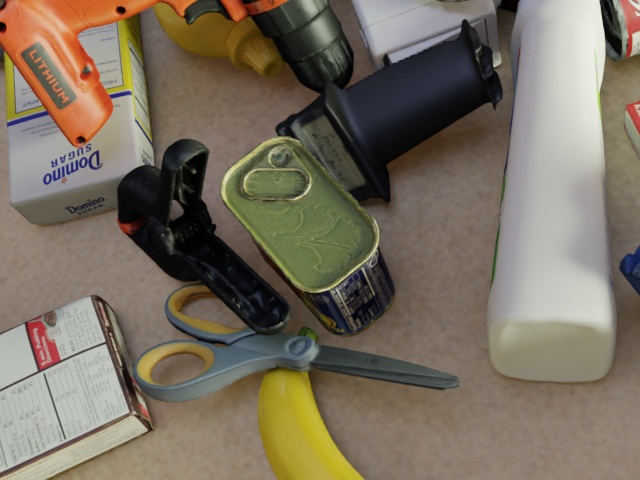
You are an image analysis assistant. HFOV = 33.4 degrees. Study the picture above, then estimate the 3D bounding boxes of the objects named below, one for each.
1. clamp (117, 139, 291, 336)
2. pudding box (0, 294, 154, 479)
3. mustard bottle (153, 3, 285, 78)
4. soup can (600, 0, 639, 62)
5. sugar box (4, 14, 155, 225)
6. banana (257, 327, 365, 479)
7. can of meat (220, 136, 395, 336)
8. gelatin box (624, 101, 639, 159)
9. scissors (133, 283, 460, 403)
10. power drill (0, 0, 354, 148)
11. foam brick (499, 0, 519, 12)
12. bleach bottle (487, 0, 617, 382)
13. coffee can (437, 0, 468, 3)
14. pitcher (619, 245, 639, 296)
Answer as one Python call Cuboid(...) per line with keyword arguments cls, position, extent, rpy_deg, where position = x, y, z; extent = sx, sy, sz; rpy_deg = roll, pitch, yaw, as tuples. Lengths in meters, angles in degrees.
Cuboid(cls="clamp", position=(-0.076, 0.001, 0.636), extent=(0.039, 0.172, 0.120), rpy_deg=(-28, 100, -20))
Cuboid(cls="pudding box", position=(-0.169, 0.096, 0.652), extent=(0.113, 0.039, 0.090), rpy_deg=(-25, 64, 1))
Cuboid(cls="mustard bottle", position=(-0.076, -0.185, 0.752), extent=(0.096, 0.058, 0.192), rpy_deg=(-29, 61, -7))
Cuboid(cls="soup can", position=(0.221, -0.160, 0.661), extent=(0.102, 0.068, 0.068), rpy_deg=(-20, 62, 3))
Cuboid(cls="sugar box", position=(-0.169, -0.102, 0.744), extent=(0.093, 0.048, 0.176), rpy_deg=(-13, 66, 7))
Cuboid(cls="banana", position=(0.020, 0.133, 0.588), extent=(0.069, 0.037, 0.198), rpy_deg=(-38, 62, -4))
Cuboid(cls="can of meat", position=(-0.004, 0.001, 0.631), extent=(0.057, 0.084, 0.102), rpy_deg=(-39, 62, -6))
Cuboid(cls="gelatin box", position=(0.230, -0.051, 0.628), extent=(0.073, 0.030, 0.089), rpy_deg=(-19, 62, 5))
Cuboid(cls="scissors", position=(-0.028, 0.075, 0.605), extent=(0.202, 0.016, 0.096), rpy_deg=(22, 55, 39))
Cuboid(cls="power drill", position=(-0.090, -0.135, 0.657), extent=(0.188, 0.184, 0.057), rpy_deg=(-30, 25, 5))
Cuboid(cls="foam brick", position=(0.137, -0.198, 0.709), extent=(0.053, 0.051, 0.078), rpy_deg=(20, 71, 21))
Cuboid(cls="bleach bottle", position=(0.136, -0.053, 0.615), extent=(0.068, 0.102, 0.251), rpy_deg=(1, 63, 12))
Cuboid(cls="coffee can", position=(0.091, -0.228, 0.638), extent=(0.103, 0.103, 0.140), rpy_deg=(23, 65, 23))
Cuboid(cls="pitcher", position=(0.269, 0.075, 0.513), extent=(0.149, 0.144, 0.243), rpy_deg=(-30, 65, 12))
